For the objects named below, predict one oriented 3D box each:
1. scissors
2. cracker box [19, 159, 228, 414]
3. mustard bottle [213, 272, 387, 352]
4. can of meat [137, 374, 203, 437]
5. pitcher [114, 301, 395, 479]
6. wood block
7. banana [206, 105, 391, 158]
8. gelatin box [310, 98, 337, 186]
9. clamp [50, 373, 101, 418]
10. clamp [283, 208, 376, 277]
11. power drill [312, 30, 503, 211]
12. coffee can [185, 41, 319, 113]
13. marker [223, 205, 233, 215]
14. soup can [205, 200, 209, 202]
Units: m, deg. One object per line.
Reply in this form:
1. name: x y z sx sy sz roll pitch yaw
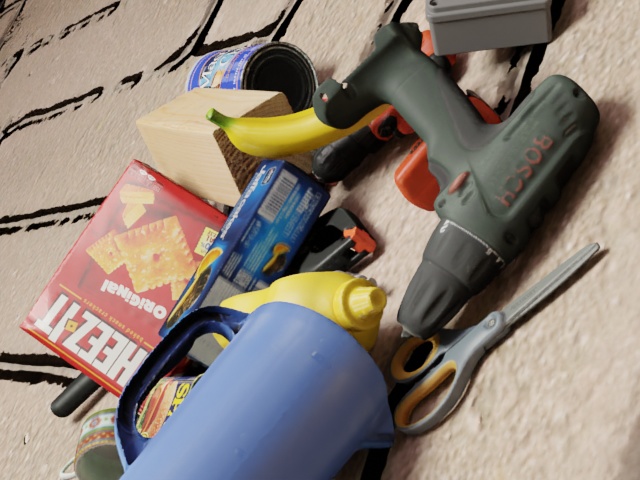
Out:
1. scissors: 0.120 0.061 0.808 0.202 0.016 0.096 -50 30 8
2. cracker box: -0.180 0.048 1.100 0.213 0.164 0.072 -56 -11 -5
3. mustard bottle: -0.006 0.066 0.876 0.192 0.096 0.058 -24 41 55
4. can of meat: -0.131 0.178 1.007 0.084 0.057 0.102 -10 51 54
5. pitcher: -0.074 0.162 0.774 0.149 0.145 0.242 -1 36 45
6. wood block: -0.103 -0.101 1.129 0.090 0.091 0.206 -33 23 -21
7. banana: -0.001 -0.115 0.979 0.198 0.069 0.037 -16 54 9
8. gelatin box: 0.009 -0.103 1.116 0.073 0.030 0.089 16 76 58
9. clamp: -0.222 0.108 1.224 0.210 0.036 0.164 -26 40 37
10. clamp: -0.007 0.001 1.027 0.172 0.039 0.120 -18 50 46
11. power drill: 0.077 -0.099 0.988 0.184 0.057 0.188 -49 30 10
12. coffee can: -0.081 -0.174 1.243 0.141 0.102 0.102 7 66 57
13. marker: -0.102 -0.007 1.187 0.020 0.020 0.121 -33 36 32
14. soup can: -0.180 -0.010 1.255 0.102 0.068 0.068 -39 33 27
